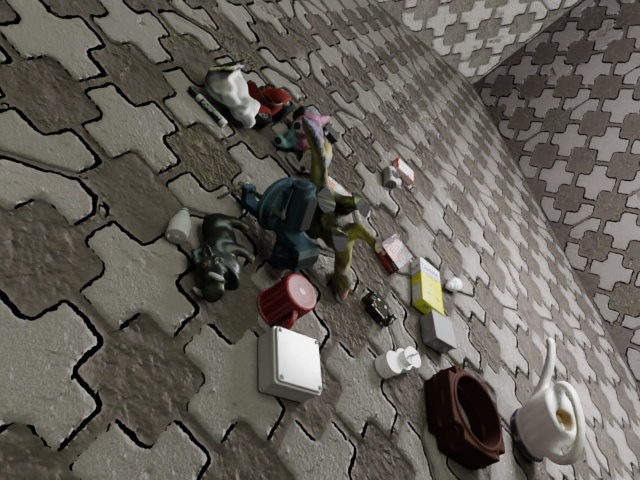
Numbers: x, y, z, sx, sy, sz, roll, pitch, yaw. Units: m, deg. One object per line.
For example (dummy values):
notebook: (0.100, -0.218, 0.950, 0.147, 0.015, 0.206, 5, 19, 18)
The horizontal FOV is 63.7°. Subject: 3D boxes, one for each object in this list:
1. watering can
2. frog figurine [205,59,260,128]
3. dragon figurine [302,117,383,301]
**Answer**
watering can: (0.627, 0.460, 1.431, 0.103, 0.219, 0.356, 23, 39, -12)
frog figurine: (-0.215, -0.355, 1.278, 0.123, 0.156, 0.140, -12, 26, -6)
dragon figurine: (0.004, -0.058, 1.161, 0.123, 0.409, 0.241, -22, 4, -27)
